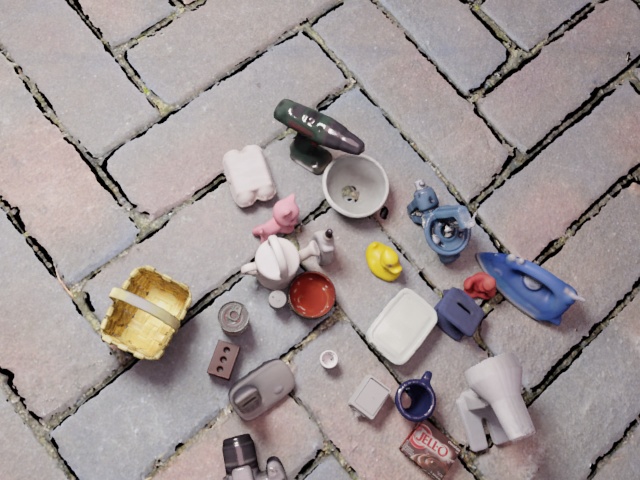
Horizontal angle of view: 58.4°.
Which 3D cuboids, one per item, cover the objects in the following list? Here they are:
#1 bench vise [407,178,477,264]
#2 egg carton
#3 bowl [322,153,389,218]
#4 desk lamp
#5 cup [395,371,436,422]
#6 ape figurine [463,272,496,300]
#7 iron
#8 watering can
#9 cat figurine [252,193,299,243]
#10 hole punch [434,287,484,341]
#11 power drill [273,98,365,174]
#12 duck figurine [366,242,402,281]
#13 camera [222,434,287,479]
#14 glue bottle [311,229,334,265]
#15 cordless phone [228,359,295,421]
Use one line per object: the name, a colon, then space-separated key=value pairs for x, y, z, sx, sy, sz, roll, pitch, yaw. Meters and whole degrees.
bench vise: x=0.281 y=-0.053 z=1.350 sx=0.207 sy=0.219 sz=0.122 roll=45 pitch=74 yaw=6
egg carton: x=-0.174 y=-0.156 z=1.394 sx=0.107 sy=0.069 sz=0.150 roll=-18 pitch=78 yaw=-12
bowl: x=0.083 y=-0.126 z=1.419 sx=0.167 sy=0.074 sz=0.167 roll=2 pitch=75 yaw=-7
desk lamp: x=0.386 y=0.358 z=1.257 sx=0.118 sy=0.213 sz=0.203 roll=-14 pitch=77 yaw=-11
cup: x=0.212 y=0.351 z=1.297 sx=0.091 sy=0.095 sz=0.118 roll=30 pitch=73 yaw=1
ape figurine: x=0.395 y=0.110 z=1.388 sx=0.078 sy=0.092 sz=0.076 roll=41 pitch=74 yaw=4
iron: x=0.508 y=0.093 z=1.383 sx=0.258 sy=0.141 sz=0.119 roll=34 pitch=73 yaw=2
watering can: x=-0.089 y=0.042 z=1.287 sx=0.173 sy=0.194 sz=0.101 roll=-38 pitch=82 yaw=-15
cat figurine: x=-0.098 y=-0.048 z=1.350 sx=0.128 sy=0.117 sz=0.067 roll=-38 pitch=83 yaw=-15
hole punch: x=0.330 y=0.171 z=1.364 sx=0.108 sy=0.091 sz=0.101 roll=39 pitch=74 yaw=4
power drill: x=-0.007 y=-0.239 z=1.367 sx=0.229 sy=0.208 sz=0.076 roll=32 pitch=73 yaw=2
duck figurine: x=0.159 y=0.045 z=1.377 sx=0.077 sy=0.086 sz=0.104 roll=-35 pitch=82 yaw=-15
camera: x=-0.148 y=0.482 z=1.210 sx=0.143 sy=0.100 sz=0.137 roll=-11 pitch=77 yaw=-10
glue bottle: x=0.012 y=0.005 z=1.322 sx=0.037 sy=0.173 sz=0.078 roll=-13 pitch=77 yaw=-11
cordless phone: x=-0.123 y=0.314 z=1.214 sx=0.148 sy=0.185 sz=0.094 roll=-37 pitch=82 yaw=-15
